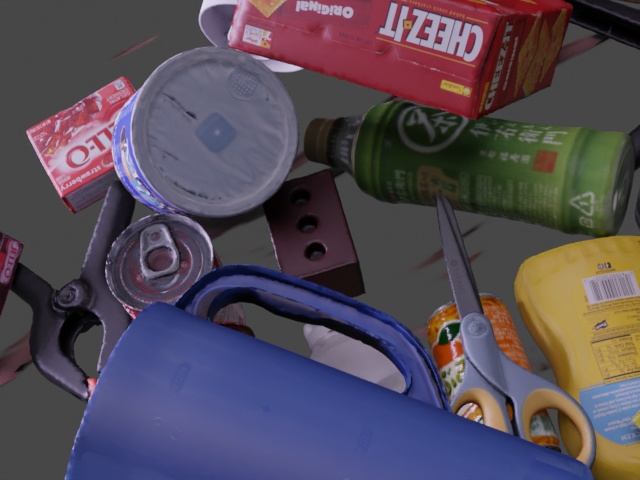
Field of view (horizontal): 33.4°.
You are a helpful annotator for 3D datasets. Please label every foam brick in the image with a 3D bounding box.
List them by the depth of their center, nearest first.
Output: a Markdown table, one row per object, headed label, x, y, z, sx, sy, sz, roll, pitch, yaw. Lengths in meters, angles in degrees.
| label | x | y | z | sx | sy | sz | roll | pitch | yaw |
| --- | --- | --- | --- | --- | --- | --- | --- | --- | --- |
| foam brick | -0.005 | 0.001 | 0.724 | 0.053 | 0.051 | 0.078 | -17 | 60 | 0 |

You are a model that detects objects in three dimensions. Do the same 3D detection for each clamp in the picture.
| label | x | y | z | sx | sy | sz | roll | pitch | yaw |
| --- | --- | --- | --- | --- | --- | --- | --- | --- | --- |
| clamp | -0.177 | 0.044 | 0.739 | 0.120 | 0.039 | 0.171 | -20 | 56 | 11 |
| clamp | 0.275 | -0.128 | 0.754 | 0.210 | 0.036 | 0.164 | -12 | 59 | 2 |

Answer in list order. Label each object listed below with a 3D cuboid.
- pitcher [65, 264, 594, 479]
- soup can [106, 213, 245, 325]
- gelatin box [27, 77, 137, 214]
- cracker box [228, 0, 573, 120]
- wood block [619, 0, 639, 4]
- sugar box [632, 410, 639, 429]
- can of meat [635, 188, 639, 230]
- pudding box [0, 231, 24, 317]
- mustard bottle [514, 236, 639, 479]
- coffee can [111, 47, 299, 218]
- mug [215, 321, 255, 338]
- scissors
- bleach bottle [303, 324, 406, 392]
| label | x | y | z | sx | sy | sz | roll | pitch | yaw |
| --- | --- | --- | --- | --- | --- | --- | --- | --- | --- |
| pitcher | 0.009 | 0.118 | 0.535 | 0.243 | 0.145 | 0.149 | 17 | 106 | 7 |
| soup can | -0.090 | 0.037 | 0.689 | 0.068 | 0.102 | 0.068 | -4 | 61 | 7 |
| gelatin box | -0.166 | -0.073 | 0.805 | 0.089 | 0.030 | 0.073 | -30 | 61 | -7 |
| cracker box | 0.064 | -0.144 | 0.708 | 0.164 | 0.213 | 0.072 | 19 | 109 | 19 |
| wood block | 0.182 | -0.244 | 0.784 | 0.206 | 0.090 | 0.090 | 10 | 64 | 3 |
| sugar box | 0.264 | 0.072 | 0.604 | 0.093 | 0.048 | 0.176 | 41 | 58 | 15 |
| can of meat | 0.255 | -0.036 | 0.680 | 0.102 | 0.084 | 0.057 | -14 | 60 | 2 |
| pudding box | -0.271 | 0.033 | 0.743 | 0.114 | 0.039 | 0.090 | 6 | 71 | 24 |
| mustard bottle | 0.187 | 0.092 | 0.635 | 0.096 | 0.058 | 0.191 | -9 | 60 | -7 |
| coffee can | -0.080 | -0.066 | 0.704 | 0.102 | 0.140 | 0.103 | 0 | 91 | -16 |
| mug | -0.083 | 0.113 | 0.659 | 0.117 | 0.093 | 0.081 | -27 | 64 | 13 |
| scissors | 0.111 | 0.061 | 0.625 | 0.096 | 0.016 | 0.201 | 1 | 63 | 10 |
| bleach bottle | 0.037 | 0.154 | 0.627 | 0.102 | 0.068 | 0.251 | -20 | 58 | -5 |
